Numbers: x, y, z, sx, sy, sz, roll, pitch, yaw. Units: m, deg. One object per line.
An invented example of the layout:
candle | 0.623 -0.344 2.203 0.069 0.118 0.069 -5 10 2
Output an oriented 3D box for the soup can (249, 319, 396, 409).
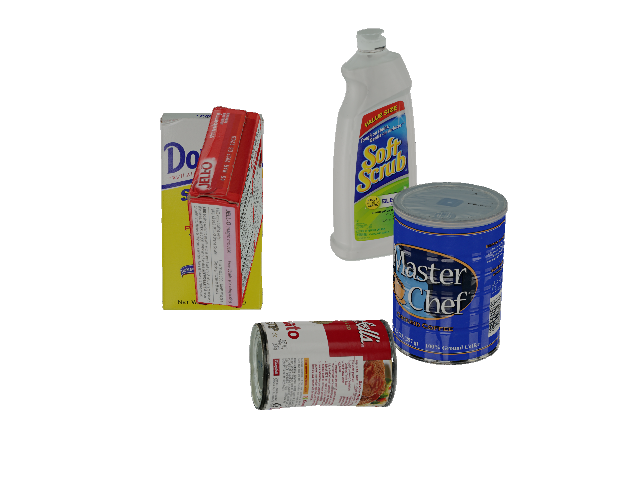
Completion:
soup can | 0.000 0.095 0.819 0.102 0.068 0.068 0 0 -13

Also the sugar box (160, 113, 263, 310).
sugar box | -0.098 -0.026 0.969 0.093 0.176 0.048 -1 15 -5

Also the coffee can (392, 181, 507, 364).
coffee can | 0.117 0.029 0.982 0.103 0.140 0.103 -1 22 0

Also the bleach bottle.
bleach bottle | 0.054 -0.107 1.183 0.102 0.251 0.068 -10 24 -12

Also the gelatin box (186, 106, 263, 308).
gelatin box | -0.053 -0.018 0.598 0.030 0.073 0.089 6 -42 4
